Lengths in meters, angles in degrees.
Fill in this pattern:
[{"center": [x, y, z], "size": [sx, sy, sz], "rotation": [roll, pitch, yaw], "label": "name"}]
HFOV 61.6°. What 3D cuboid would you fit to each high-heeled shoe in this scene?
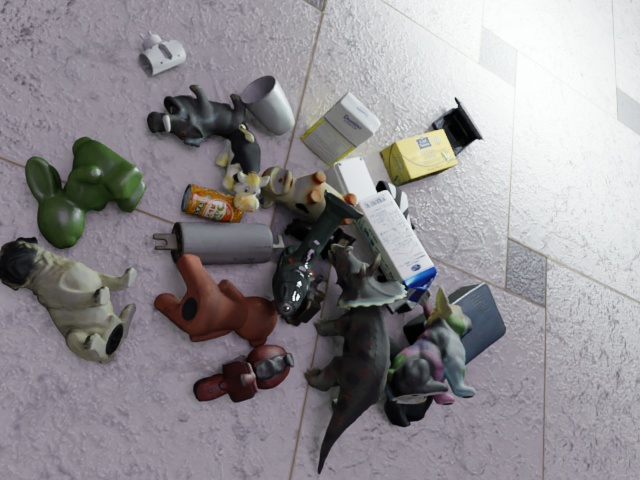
[{"center": [0.143, -0.015, 1.149], "size": [0.145, 0.086, 0.249], "rotation": [49, 43, -22], "label": "high-heeled shoe"}]

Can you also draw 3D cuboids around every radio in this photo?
[{"center": [0.305, 0.197, 1.193], "size": [0.229, 0.073, 0.131], "rotation": [-25, 89, -33], "label": "radio"}]

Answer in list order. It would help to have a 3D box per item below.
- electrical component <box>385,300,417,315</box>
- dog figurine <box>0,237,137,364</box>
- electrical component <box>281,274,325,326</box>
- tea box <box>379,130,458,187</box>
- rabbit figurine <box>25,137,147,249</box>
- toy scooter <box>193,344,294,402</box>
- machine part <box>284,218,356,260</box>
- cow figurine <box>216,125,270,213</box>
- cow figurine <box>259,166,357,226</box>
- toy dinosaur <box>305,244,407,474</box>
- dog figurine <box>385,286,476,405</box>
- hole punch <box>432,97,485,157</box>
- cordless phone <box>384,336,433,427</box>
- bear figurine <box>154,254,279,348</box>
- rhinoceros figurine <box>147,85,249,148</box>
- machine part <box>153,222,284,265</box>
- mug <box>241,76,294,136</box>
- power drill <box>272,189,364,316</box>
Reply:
[{"center": [0.173, 0.119, 1.152], "size": [0.119, 0.048, 0.075], "rotation": [-40, 96, -33], "label": "electrical component"}, {"center": [-0.392, 0.095, 0.812], "size": [0.191, 0.121, 0.172], "rotation": [14, 99, 8], "label": "dog figurine"}, {"center": [-0.030, 0.117, 1.006], "size": [0.045, 0.102, 0.078], "rotation": [21, 42, -31], "label": "electrical component"}, {"center": [0.236, -0.194, 1.279], "size": [0.169, 0.068, 0.098], "rotation": [-22, 87, -33], "label": "tea box"}, {"center": [-0.384, -0.073, 0.845], "size": [0.159, 0.121, 0.170], "rotation": [38, 74, -11], "label": "rabbit figurine"}, {"center": [-0.112, 0.222, 0.896], "size": [0.184, 0.135, 0.075], "rotation": [-15, 81, -35], "label": "toy scooter"}, {"center": [-0.002, -0.003, 1.070], "size": [0.139, 0.084, 0.039], "rotation": [22, 32, -16], "label": "machine part"}, {"center": [-0.134, -0.132, 0.986], "size": [0.068, 0.098, 0.167], "rotation": [7, 44, -32], "label": "cow figurine"}, {"center": [-0.036, -0.087, 1.063], "size": [0.194, 0.127, 0.085], "rotation": [28, 62, -37], "label": "cow figurine"}, {"center": [0.070, 0.211, 0.975], "size": [0.131, 0.192, 0.405], "rotation": [12, 68, -25], "label": "toy dinosaur"}, {"center": [0.209, 0.200, 1.034], "size": [0.191, 0.108, 0.219], "rotation": [6, 58, -13], "label": "dog figurine"}, {"center": [0.356, -0.285, 1.381], "size": [0.142, 0.092, 0.116], "rotation": [53, 26, -3], "label": "hole punch"}, {"center": [0.144, 0.266, 1.082], "size": [0.184, 0.088, 0.146], "rotation": [41, 58, 0], "label": "cordless phone"}, {"center": [-0.161, 0.113, 0.929], "size": [0.132, 0.120, 0.195], "rotation": [39, 15, 34], "label": "bear figurine"}, {"center": [-0.229, -0.227, 1.014], "size": [0.190, 0.073, 0.112], "rotation": [-4, 87, -33], "label": "rhinoceros figurine"}, {"center": [-0.175, 0.007, 0.962], "size": [0.243, 0.079, 0.079], "rotation": [1, 74, -31], "label": "machine part"}, {"center": [-0.104, -0.269, 1.092], "size": [0.081, 0.110, 0.107], "rotation": [-39, 131, -3], "label": "mug"}, {"center": [-0.010, 0.018, 0.941], "size": [0.086, 0.232, 0.207], "rotation": [28, 98, -9], "label": "power drill"}]
